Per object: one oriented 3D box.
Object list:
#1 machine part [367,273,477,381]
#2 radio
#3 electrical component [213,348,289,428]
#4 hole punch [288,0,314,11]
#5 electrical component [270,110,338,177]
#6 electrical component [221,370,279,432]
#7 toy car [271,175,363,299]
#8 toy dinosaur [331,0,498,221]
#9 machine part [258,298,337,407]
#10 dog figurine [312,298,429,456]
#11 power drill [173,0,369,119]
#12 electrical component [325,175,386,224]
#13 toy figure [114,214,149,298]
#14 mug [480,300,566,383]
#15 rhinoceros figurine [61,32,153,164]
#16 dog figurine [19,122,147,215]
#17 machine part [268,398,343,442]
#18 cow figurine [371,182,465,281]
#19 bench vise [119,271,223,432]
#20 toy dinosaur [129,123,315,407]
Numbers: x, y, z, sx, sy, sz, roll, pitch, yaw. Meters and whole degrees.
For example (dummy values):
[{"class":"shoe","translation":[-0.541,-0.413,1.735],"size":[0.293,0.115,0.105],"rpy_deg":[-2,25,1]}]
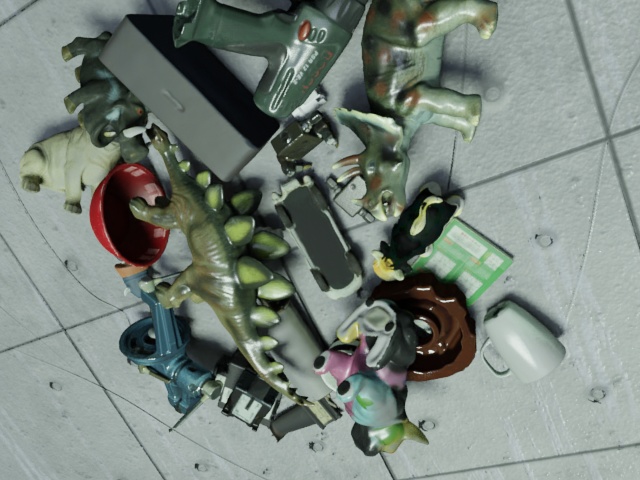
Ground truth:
[{"class":"machine part","translation":[0.150,0.133,0.819],"size":[0.180,0.056,0.179],"rpy_deg":[7,117,15]},{"class":"radio","translation":[-0.166,-0.197,0.730],"size":[0.073,0.131,0.229],"rpy_deg":[-40,99,26]},{"class":"electrical component","translation":[-0.128,0.258,0.966],"size":[0.134,0.058,0.114],"rpy_deg":[23,115,4]},{"class":"hole punch","translation":[-0.027,-0.364,0.655],"size":[0.115,0.092,0.142],"rpy_deg":[28,120,-34]},{"class":"electrical component","translation":[-0.022,-0.134,0.759],"size":[0.102,0.078,0.045],"rpy_deg":[-34,78,20]},{"class":"electrical component","translation":[-0.111,0.257,0.901],"size":[0.075,0.048,0.119],"rpy_deg":[26,117,1]},{"class":"toy car","translation":[-0.002,-0.002,0.811],"size":[0.073,0.056,0.201],"rpy_deg":[-28,104,2]},{"class":"toy dinosaur","translation":[0.112,-0.232,0.656],"size":[0.192,0.131,0.404],"rpy_deg":[8,109,11]},{"class":"machine part","translation":[-0.041,0.183,0.898],"size":[0.079,0.079,0.243],"rpy_deg":[-26,106,24]},{"class":"dog figurine","translation":[0.099,0.212,0.781],"size":[0.191,0.109,0.219],"rpy_deg":[-49,125,-12]},{"class":"power drill","translation":[-0.057,-0.269,0.637],"size":[0.207,0.086,0.232],"rpy_deg":[9,127,-34]},{"class":"electrical component","translation":[0.055,-0.069,0.790],"size":[0.094,0.021,0.063],"rpy_deg":[41,117,-5]},{"class":"toy figure","translation":[-0.319,0.024,0.910],"size":[0.064,0.058,0.154],"rpy_deg":[-8,109,-6]},{"class":"mug","translation":[0.287,0.150,0.800],"size":[0.109,0.081,0.107],"rpy_deg":[-39,89,30]},{"class":"rhinoceros figurine","translation":[-0.286,-0.192,0.739],"size":[0.112,0.073,0.190],"rpy_deg":[-16,75,-12]},{"class":"dog figurine","translation":[-0.374,-0.156,0.835],"size":[0.172,0.121,0.190],"rpy_deg":[25,103,0]},{"class":"machine part","translation":[-0.033,0.325,0.983],"size":[0.139,0.039,0.084],"rpy_deg":[-35,109,23]},{"class":"cow figurine","translation":[0.127,0.001,0.755],"size":[0.068,0.098,0.167],"rpy_deg":[38,114,10]},{"class":"bench vise","translation":[-0.258,0.173,0.905],"size":[0.224,0.129,0.240],"rpy_deg":[29,131,41]},{"class":"toy dinosaur","translation":[-0.144,0.046,0.802],"size":[0.199,0.105,0.470],"rpy_deg":[-16,101,26]}]
